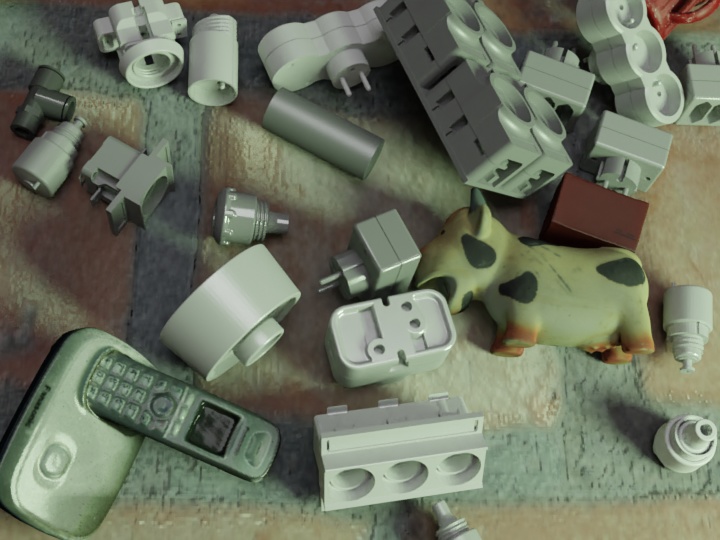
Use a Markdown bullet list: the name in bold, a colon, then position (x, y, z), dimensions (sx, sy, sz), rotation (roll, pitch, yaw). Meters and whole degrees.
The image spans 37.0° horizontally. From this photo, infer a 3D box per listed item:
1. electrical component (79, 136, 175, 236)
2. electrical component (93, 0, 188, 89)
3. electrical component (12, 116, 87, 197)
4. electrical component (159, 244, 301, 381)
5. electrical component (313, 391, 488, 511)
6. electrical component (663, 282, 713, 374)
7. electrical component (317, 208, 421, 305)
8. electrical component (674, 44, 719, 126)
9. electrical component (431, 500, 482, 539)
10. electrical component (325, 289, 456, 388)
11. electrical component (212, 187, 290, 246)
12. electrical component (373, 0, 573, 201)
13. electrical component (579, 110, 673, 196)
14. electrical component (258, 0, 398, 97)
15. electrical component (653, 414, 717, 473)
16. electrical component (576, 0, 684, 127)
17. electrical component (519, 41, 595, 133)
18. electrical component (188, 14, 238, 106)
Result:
- **electrical component**: position (-0.194, -0.075, 0.897), dimensions (0.064, 0.042, 0.081), rotation (30, 65, 8)
- **electrical component**: position (-0.188, -0.197, 0.943), dimensions (0.078, 0.058, 0.057), rotation (-16, 67, -14)
- **electrical component**: position (-0.256, -0.097, 0.898), dimensions (0.040, 0.040, 0.078), rotation (29, 66, 6)
- **electrical component**: position (-0.093, 0.039, 0.826), dimensions (0.108, 0.108, 0.060), rotation (-42, 83, -22)
- **electrical component**: position (0.028, 0.136, 0.816), dimensions (0.121, 0.078, 0.063), rotation (-6, 38, -10)
- **electrical component**: position (0.276, 0.049, 0.905), dimensions (0.040, 0.040, 0.078), rotation (10, 65, -3)
- **electrical component**: position (0.000, 0.000, 0.866), dimensions (0.076, 0.083, 0.047), rotation (-23, 71, -16)
- **electrical component**: position (0.329, -0.180, 1.010), dimensions (0.066, 0.047, 0.076), rotation (1, 66, -7)
- **electrical component**: position (0.073, 0.203, 0.812), dimensions (0.035, 0.035, 0.061), rotation (-22, 69, -16)
- **electrical component**: position (0.022, 0.057, 0.857), dimensions (0.095, 0.059, 0.053), rotation (-11, 68, -12)
- **electrical component**: position (-0.091, -0.042, 0.895), dimensions (0.062, 0.048, 0.048), rotation (7, 65, -12)
- **electrical component**: position (0.100, -0.158, 0.916), dimensions (0.105, 0.060, 0.186), rotation (7, 51, -52)
- **electrical component**: position (0.232, -0.090, 0.957), dimensions (0.066, 0.047, 0.076), rotation (20, 65, 2)
- **electrical component**: position (-0.014, -0.188, 0.965), dimensions (0.138, 0.052, 0.073), rotation (-19, 70, -16)
- **electrical component**: position (0.262, 0.135, 0.852), dimensions (0.043, 0.062, 0.043), rotation (3, 66, -6)
- **electrical component**: position (0.236, -0.192, 0.989), dimensions (0.052, 0.074, 0.138), rotation (-36, 106, -30)
- **electrical component**: position (0.179, -0.178, 0.989), dimensions (0.066, 0.047, 0.076), rotation (21, 65, 2)
- **electrical component**: position (-0.130, -0.192, 0.956), dimensions (0.043, 0.043, 0.081), rotation (1, 66, -7)
